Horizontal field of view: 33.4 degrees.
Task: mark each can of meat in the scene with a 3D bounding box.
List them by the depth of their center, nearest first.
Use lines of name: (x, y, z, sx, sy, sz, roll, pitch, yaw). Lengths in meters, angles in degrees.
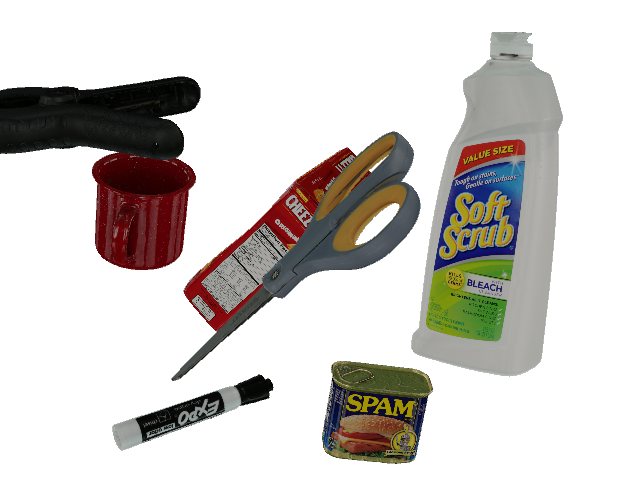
can of meat: (0.055, 0.175, 1.082, 0.102, 0.084, 0.057, 7, 18, -6)

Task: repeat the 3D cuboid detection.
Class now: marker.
marker: (-0.089, 0.122, 0.765, 0.120, 0.020, 0.020, -16, 7, -25)

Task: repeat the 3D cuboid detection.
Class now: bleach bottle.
bleach bottle: (0.128, -0.030, 0.807, 0.103, 0.251, 0.067, 11, 15, 35)

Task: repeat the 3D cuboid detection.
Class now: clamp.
clamp: (-0.159, -0.083, 0.700, 0.171, 0.039, 0.120, 4, 18, 7)

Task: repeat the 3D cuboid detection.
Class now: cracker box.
cracker box: (-0.046, -0.004, 1.255, 0.214, 0.072, 0.164, -42, 0, 29)

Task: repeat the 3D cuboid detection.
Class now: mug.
mug: (-0.165, -0.020, 0.968, 0.093, 0.081, 0.117, 10, 29, 1)

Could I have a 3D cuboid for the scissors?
scissors: (-0.012, 0.024, 0.603, 0.016, 0.202, 0.096, 37, 5, -27)
